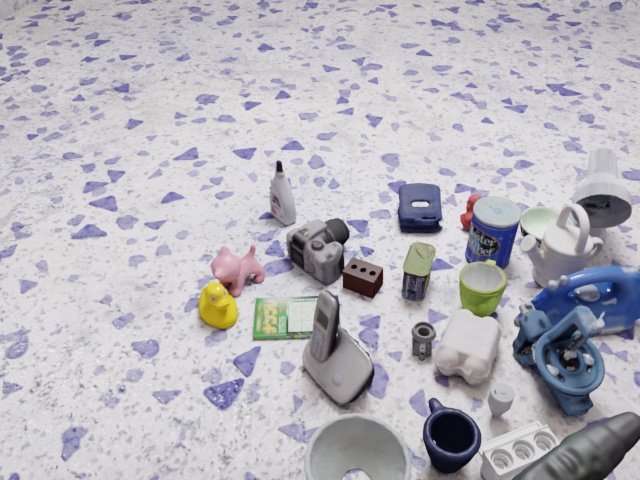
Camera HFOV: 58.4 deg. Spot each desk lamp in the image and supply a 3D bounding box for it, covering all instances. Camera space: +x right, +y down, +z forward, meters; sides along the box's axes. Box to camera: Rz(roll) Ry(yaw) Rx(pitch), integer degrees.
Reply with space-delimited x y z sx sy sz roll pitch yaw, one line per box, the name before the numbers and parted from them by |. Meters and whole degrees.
desk lamp | 0.621 -0.087 1.300 0.117 0.214 0.203 10 43 13

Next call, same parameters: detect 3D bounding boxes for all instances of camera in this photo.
camera | 0.012 0.005 1.298 0.137 0.101 0.142 -31 50 -29

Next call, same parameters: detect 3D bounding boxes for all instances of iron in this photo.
iron | 0.523 0.107 1.139 0.258 0.141 0.118 -6 42 -6

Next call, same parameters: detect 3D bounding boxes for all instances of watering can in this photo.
watering can | 0.512 0.013 1.205 0.173 0.194 0.100 -21 45 -20

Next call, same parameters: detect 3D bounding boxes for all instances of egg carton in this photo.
egg carton | 0.283 0.201 1.094 0.107 0.069 0.150 16 45 19

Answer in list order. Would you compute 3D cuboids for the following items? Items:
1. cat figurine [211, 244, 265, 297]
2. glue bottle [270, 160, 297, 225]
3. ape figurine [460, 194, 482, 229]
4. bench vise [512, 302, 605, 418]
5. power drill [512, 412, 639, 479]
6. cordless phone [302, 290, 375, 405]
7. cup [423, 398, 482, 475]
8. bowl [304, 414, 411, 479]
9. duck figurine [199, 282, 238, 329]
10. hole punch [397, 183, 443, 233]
cat figurine | -0.183 0.056 1.232 0.067 0.118 0.128 33 52 32
glue bottle | -0.094 -0.121 1.387 0.037 0.173 0.078 -31 49 -29
ape figurine | 0.372 -0.072 1.382 0.076 0.092 0.078 28 50 29
bench vise | 0.411 0.177 1.004 0.122 0.220 0.206 -26 47 -25
power drill | 0.347 0.351 0.819 0.230 0.209 0.075 -21 45 -21
cordless phone | 0.033 0.189 1.026 0.094 0.185 0.147 -29 49 -28
cup | 0.203 0.327 0.935 0.092 0.095 0.117 -14 43 -14
bowl | 0.058 0.367 0.908 0.167 0.075 0.167 -1 42 1
duck figurine | -0.214 0.122 1.182 0.078 0.086 0.104 -26 47 -25
hole punch | 0.244 -0.078 1.392 0.108 0.091 0.101 -1 42 1
